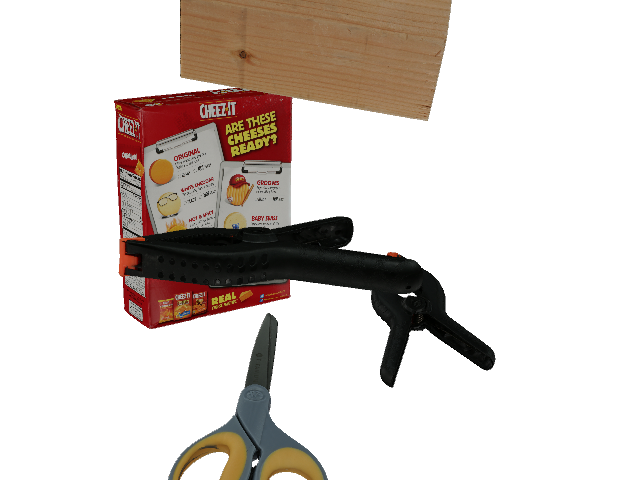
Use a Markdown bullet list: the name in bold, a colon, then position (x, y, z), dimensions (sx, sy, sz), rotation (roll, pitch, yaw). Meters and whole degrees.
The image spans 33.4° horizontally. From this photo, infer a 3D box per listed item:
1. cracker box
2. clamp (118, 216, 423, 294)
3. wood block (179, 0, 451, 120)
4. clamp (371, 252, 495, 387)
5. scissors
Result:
- **cracker box**: position (-0.112, -0.036, 1.043), dimensions (0.163, 0.214, 0.072), rotation (-11, 20, -34)
- **clamp**: position (-0.039, 0.012, 0.779), dimensions (0.209, 0.036, 0.165), rotation (-3, 13, -24)
- **wood block**: position (-0.003, -0.174, 0.865), dimensions (0.206, 0.090, 0.091), rotation (10, -40, 2)
- **clamp**: position (0.110, 0.080, 1.117), dimensions (0.120, 0.171, 0.039), rotation (2, -44, -12)
- **scissors**: position (-0.023, 0.105, 0.630), dimensions (0.096, 0.016, 0.201), rotation (13, 31, 15)
